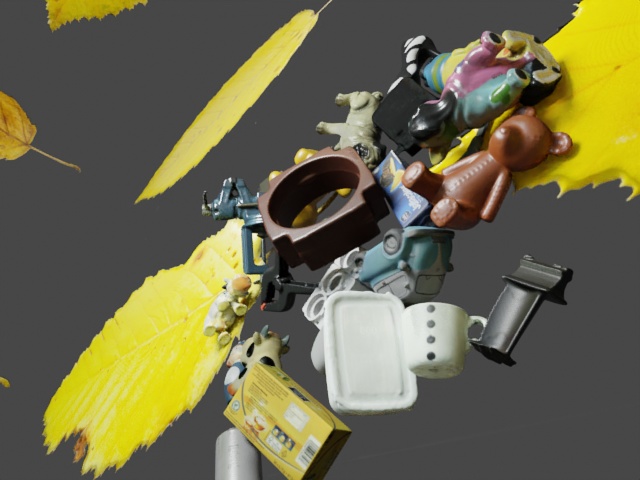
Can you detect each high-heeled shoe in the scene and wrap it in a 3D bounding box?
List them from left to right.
[{"bbox_3d":[0.161,-0.334,1.117,0.249,0.086,0.145,-43,47,-13],"label":"high-heeled shoe"}]

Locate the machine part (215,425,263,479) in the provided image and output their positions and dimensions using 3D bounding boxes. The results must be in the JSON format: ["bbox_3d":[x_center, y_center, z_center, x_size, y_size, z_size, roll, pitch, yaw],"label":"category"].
[{"bbox_3d":[-0.127,0.387,0.844,0.079,0.079,0.243,-44,30,21],"label":"machine part"}]

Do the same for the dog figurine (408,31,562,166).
[{"bbox_3d":[0.241,-0.213,0.842,0.219,0.191,0.108,-44,67,49],"label":"dog figurine"}]

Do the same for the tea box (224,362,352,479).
[{"bbox_3d":[-0.050,0.269,0.793,0.170,0.068,0.098,33,88,37],"label":"tea box"}]

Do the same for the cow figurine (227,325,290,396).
[{"bbox_3d":[-0.098,0.239,0.946,0.127,0.085,0.195,-49,32,9],"label":"cow figurine"}]

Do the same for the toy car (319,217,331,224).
[{"bbox_3d":[-0.002,-0.003,1.042,0.202,0.089,0.053,-13,46,52],"label":"toy car"}]

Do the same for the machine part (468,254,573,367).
[{"bbox_3d":[0.237,0.083,0.639,0.139,0.039,0.084,-56,34,-2],"label":"machine part"}]

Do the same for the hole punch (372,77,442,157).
[{"bbox_3d":[0.179,-0.224,1.015,0.142,0.092,0.116,-46,59,12],"label":"hole punch"}]

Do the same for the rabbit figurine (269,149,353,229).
[{"bbox_3d":[-0.024,-0.097,1.138,0.122,0.162,0.173,54,126,48],"label":"rabbit figurine"}]

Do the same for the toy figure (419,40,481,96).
[{"bbox_3d":[0.252,-0.294,0.964,0.180,0.082,0.089,21,90,57],"label":"toy figure"}]

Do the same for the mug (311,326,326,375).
[{"bbox_3d":[0.039,0.167,0.828,0.107,0.080,0.110,-54,38,24],"label":"mug"}]

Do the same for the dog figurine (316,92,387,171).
[{"bbox_3d":[0.106,-0.219,1.112,0.172,0.121,0.191,-56,42,10],"label":"dog figurine"}]

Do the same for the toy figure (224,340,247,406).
[{"bbox_3d":[-0.153,0.253,1.050,0.064,0.057,0.154,-8,39,3],"label":"toy figure"}]

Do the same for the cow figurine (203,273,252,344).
[{"bbox_3d":[-0.207,0.142,1.222,0.167,0.068,0.098,-60,20,9],"label":"cow figurine"}]

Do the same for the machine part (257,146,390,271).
[{"bbox_3d":[0.004,-0.057,0.925,0.201,0.087,0.202,-29,39,3],"label":"machine part"}]

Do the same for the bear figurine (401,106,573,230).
[{"bbox_3d":[0.235,-0.105,0.751,0.196,0.132,0.120,-47,51,25],"label":"bear figurine"}]

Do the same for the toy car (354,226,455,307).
[{"bbox_3d":[0.125,0.047,0.788,0.161,0.109,0.103,-36,58,47],"label":"toy car"}]

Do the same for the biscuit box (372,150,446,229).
[{"bbox_3d":[0.151,-0.075,0.909,0.059,0.062,0.203,-47,29,18],"label":"biscuit box"}]

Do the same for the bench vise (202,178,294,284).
[{"bbox_3d":[-0.156,-0.021,1.218,0.129,0.224,0.240,150,118,-67],"label":"bench vise"}]

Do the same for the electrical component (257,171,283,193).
[{"bbox_3d":[-0.122,-0.137,1.418,0.102,0.045,0.078,-40,60,32],"label":"electrical component"}]
